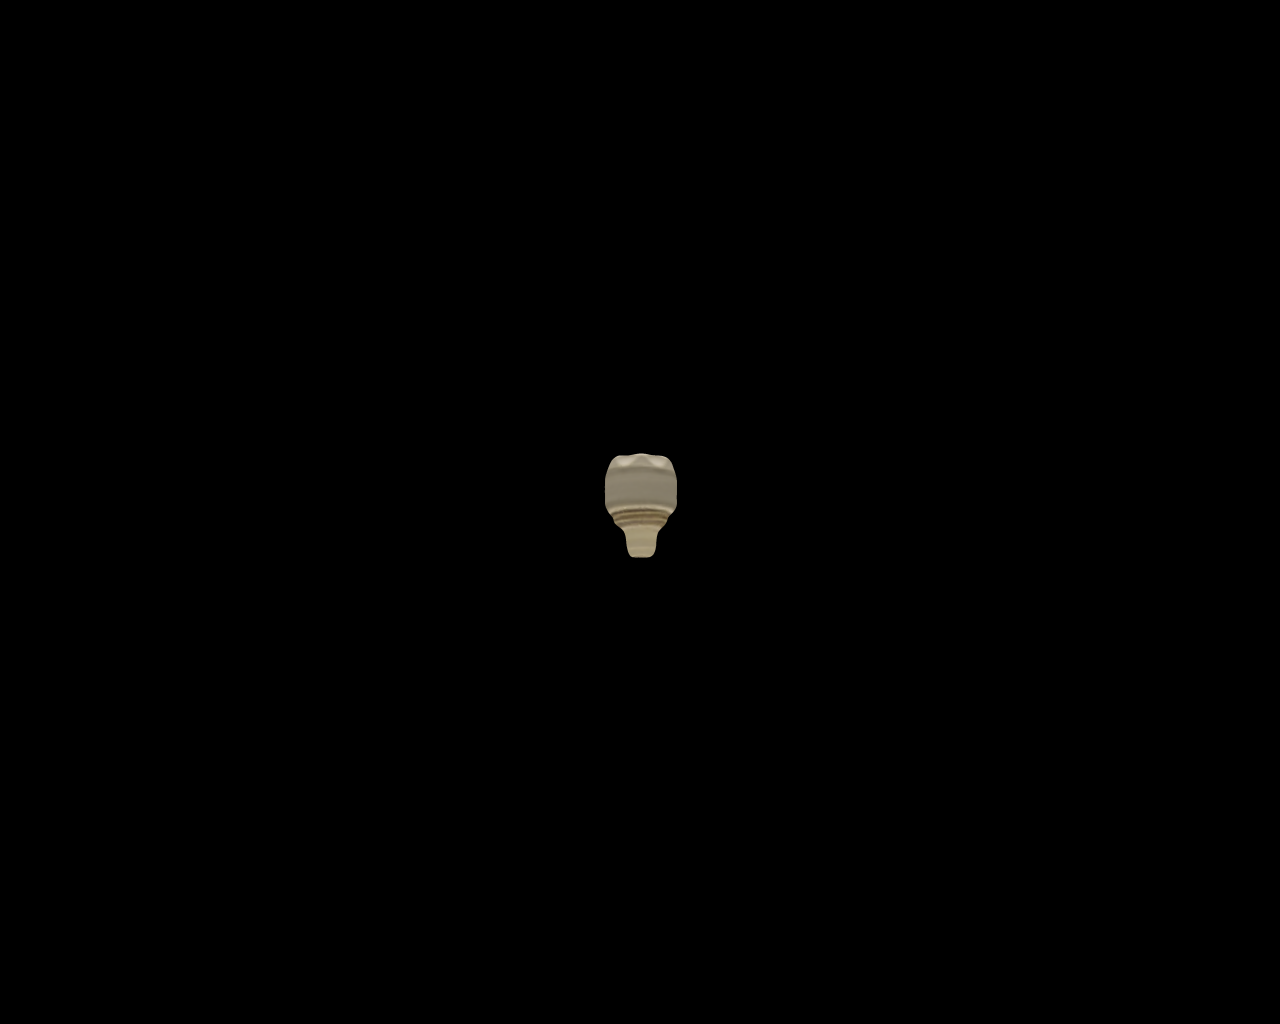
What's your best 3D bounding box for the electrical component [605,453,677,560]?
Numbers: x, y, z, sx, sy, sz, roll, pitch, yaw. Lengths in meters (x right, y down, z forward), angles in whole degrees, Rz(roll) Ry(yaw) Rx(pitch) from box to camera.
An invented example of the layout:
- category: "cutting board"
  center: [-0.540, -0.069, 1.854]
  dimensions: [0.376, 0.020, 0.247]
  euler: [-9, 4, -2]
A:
- category: "electrical component"
  center: [0.001, -0.003, 0.650]
  dimensions: [0.043, 0.062, 0.043]
  euler: [0, -9, 0]
